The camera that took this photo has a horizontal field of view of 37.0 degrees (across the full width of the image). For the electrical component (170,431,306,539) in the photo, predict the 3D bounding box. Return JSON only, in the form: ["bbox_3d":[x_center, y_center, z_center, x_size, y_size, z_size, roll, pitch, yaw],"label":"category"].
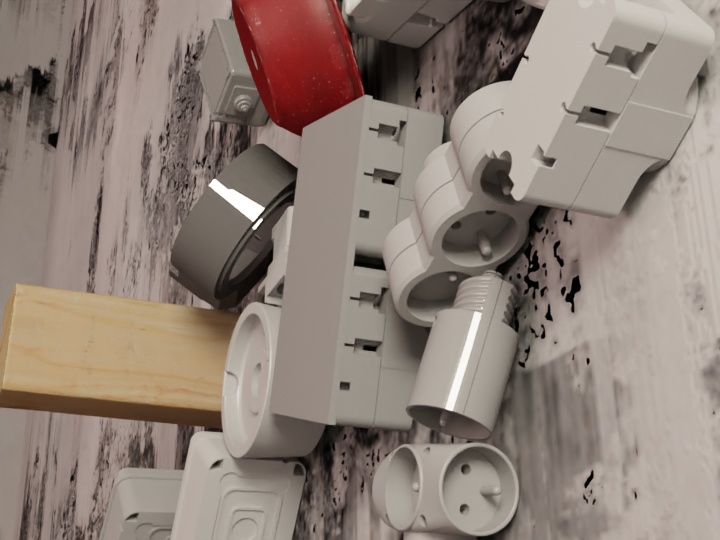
[{"bbox_3d":[-0.093,0.180,0.792,0.057,0.078,0.113,30,110,63],"label":"electrical component"}]

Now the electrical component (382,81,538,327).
[{"bbox_3d":[0.053,-0.042,0.554,0.073,0.052,0.138,-102,30,-42],"label":"electrical component"}]

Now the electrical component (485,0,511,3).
[{"bbox_3d":[0.063,-0.192,0.572,0.099,0.064,0.099,-171,90,-68],"label":"electrical component"}]

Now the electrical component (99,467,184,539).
[{"bbox_3d":[-0.146,0.206,0.865,0.057,0.113,0.078,-124,47,-55],"label":"electrical component"}]

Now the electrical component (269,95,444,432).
[{"bbox_3d":[0.000,0.000,0.658,0.105,0.060,0.186,172,106,-67],"label":"electrical component"}]

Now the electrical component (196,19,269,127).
[{"bbox_3d":[-0.108,-0.178,0.998,0.061,0.061,0.096,-60,37,40],"label":"electrical component"}]

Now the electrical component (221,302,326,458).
[{"bbox_3d":[-0.053,0.080,0.755,0.108,0.060,0.108,-171,90,-68],"label":"electrical component"}]

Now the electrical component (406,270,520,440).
[{"bbox_3d":[0.055,0.038,0.527,0.043,0.043,0.081,-30,37,62],"label":"electrical component"}]

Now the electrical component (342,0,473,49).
[{"bbox_3d":[0.027,-0.181,0.663,0.095,0.059,0.053,152,124,-63],"label":"electrical component"}]

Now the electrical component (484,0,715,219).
[{"bbox_3d":[0.100,-0.072,0.447,0.050,0.056,0.089,-111,36,-50],"label":"electrical component"}]

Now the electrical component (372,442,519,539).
[{"bbox_3d":[0.040,0.127,0.533,0.077,0.044,0.079,154,122,-64],"label":"electrical component"}]

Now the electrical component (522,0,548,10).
[{"bbox_3d":[0.092,-0.160,0.480,0.059,0.054,0.095,-63,11,-1],"label":"electrical component"}]

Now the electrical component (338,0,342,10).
[{"bbox_3d":[-0.009,-0.222,0.792,0.064,0.042,0.081,137,136,-55],"label":"electrical component"}]

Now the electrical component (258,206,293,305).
[{"bbox_3d":[-0.042,-0.009,0.790,0.081,0.042,0.063,134,143,-53],"label":"electrical component"}]
